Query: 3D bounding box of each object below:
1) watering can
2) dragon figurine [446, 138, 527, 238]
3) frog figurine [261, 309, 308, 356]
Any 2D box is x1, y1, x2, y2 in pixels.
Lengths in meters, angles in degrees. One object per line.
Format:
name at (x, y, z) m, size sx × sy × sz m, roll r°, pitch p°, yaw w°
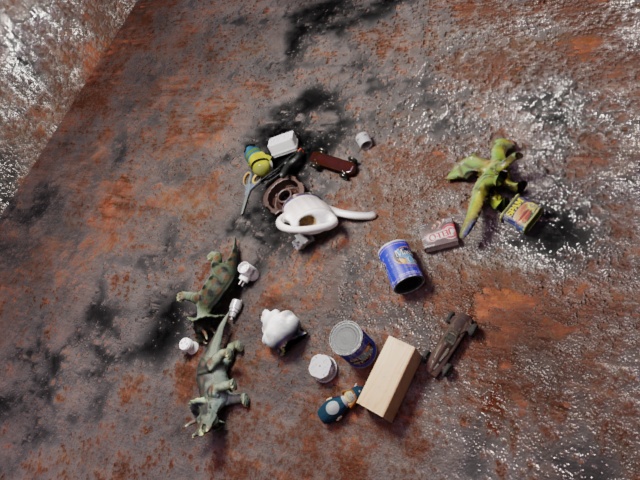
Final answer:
watering can at (0.006, -0.092, 1.821) m, size 0.349 × 0.102 × 0.228 m, roll -10°, pitch 29°, yaw -17°
dragon figurine at (0.515, -0.191, 1.675) m, size 0.413 × 0.120 × 0.245 m, roll -44°, pitch 33°, yaw -9°
frog figurine at (-0.138, 0.278, 1.668) m, size 0.136 × 0.122 × 0.162 m, roll -50°, pitch 63°, yaw 15°
